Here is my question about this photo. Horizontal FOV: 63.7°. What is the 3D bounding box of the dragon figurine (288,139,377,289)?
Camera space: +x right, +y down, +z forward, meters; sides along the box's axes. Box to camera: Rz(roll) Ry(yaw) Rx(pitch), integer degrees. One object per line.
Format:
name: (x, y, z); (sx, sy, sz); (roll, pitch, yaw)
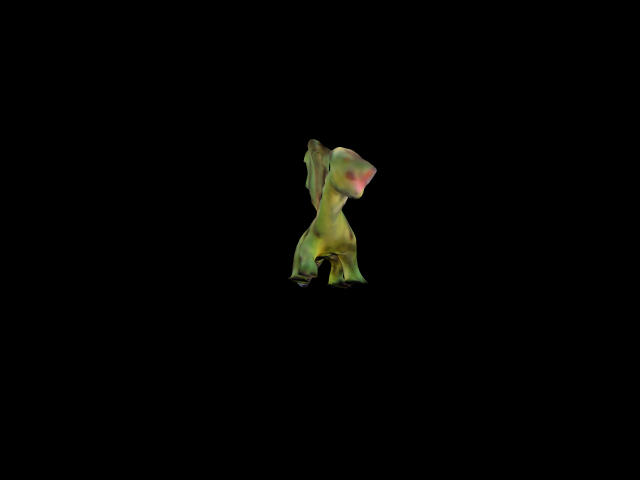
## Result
dragon figurine: (0.003, -0.043, 0.850); (0.122, 0.244, 0.407); (2, -8, -15)
